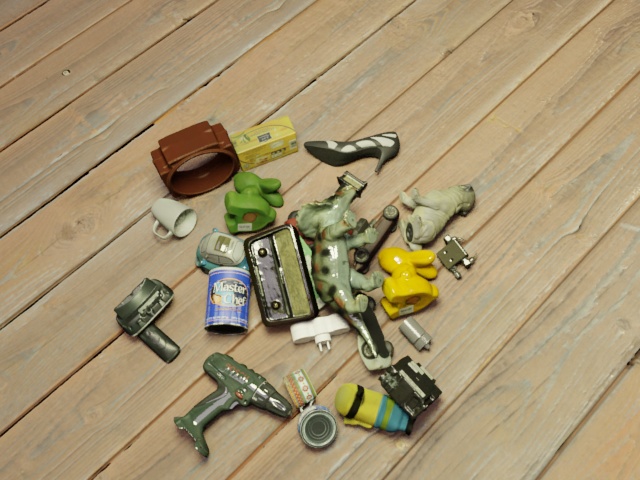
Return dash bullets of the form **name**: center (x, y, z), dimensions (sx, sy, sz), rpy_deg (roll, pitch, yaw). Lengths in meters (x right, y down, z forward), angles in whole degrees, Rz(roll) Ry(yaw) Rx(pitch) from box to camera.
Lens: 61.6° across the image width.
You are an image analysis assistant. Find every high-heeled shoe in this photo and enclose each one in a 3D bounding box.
- **high-heeled shoe**: center (0.091, -0.269, 1.471), dimensions (0.249, 0.086, 0.145), rpy_deg (20, 66, 7)

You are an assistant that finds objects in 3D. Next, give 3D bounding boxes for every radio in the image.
- **radio**: center (-0.094, 0.087, 1.282), dimensions (0.131, 0.073, 0.229), rpy_deg (-16, 81, 9)

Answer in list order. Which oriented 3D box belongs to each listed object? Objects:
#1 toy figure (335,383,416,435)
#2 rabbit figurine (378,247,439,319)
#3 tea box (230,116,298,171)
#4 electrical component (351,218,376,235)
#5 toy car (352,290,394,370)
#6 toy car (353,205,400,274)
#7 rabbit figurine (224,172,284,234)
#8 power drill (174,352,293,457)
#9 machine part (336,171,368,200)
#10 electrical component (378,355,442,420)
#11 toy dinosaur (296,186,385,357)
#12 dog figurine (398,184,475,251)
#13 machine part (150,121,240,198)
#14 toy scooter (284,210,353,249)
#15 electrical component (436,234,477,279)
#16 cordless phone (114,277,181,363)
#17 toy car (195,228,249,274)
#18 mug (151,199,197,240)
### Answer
- **toy figure**: center (0.121, 0.366, 1.174), dimensions (0.180, 0.089, 0.082), rpy_deg (16, 44, 14)
- **rabbit figurine**: center (0.203, 0.078, 1.290), dimensions (0.162, 0.121, 0.173), rpy_deg (-23, 48, 0)
- **tea box**: center (-0.151, -0.263, 1.471), dimensions (0.170, 0.098, 0.068), rpy_deg (-20, 67, -8)
- **electrical component**: center (0.109, -0.025, 1.365), dimensions (0.021, 0.063, 0.094), rpy_deg (20, 65, 40)
- **toy car**: center (0.110, 0.206, 1.256), dimensions (0.056, 0.073, 0.202), rpy_deg (-39, 60, 35)
- **toy car**: center (0.135, -0.001, 1.341), dimensions (0.053, 0.089, 0.202), rpy_deg (32, 73, 15)
- **rabbit figurine**: center (-0.177, -0.120, 1.402), dimensions (0.159, 0.121, 0.170), rpy_deg (-8, 51, -4)
- **power drill**: center (-0.205, 0.376, 1.196), dimensions (0.232, 0.086, 0.207), rpy_deg (38, 77, 20)
- **machine part**: center (0.060, -0.119, 1.427), dimensions (0.084, 0.039, 0.139), rpy_deg (34, 70, 8)
- **electrical component**: center (0.201, 0.317, 1.172), dimensions (0.115, 0.134, 0.058), rpy_deg (49, 112, 21)
- **toy dinosaur**: center (0.037, 0.061, 1.232), dimensions (0.192, 0.131, 0.404), rpy_deg (-11, 77, 46)
- **dog figurine**: center (0.308, -0.057, 1.360), dimensions (0.191, 0.121, 0.172), rpy_deg (0, 99, -15)
- **machine part**: center (-0.319, -0.202, 1.395), dimensions (0.201, 0.200, 0.087), rpy_deg (-26, 69, -9)
- **toy scooter**: center (-0.003, -0.004, 1.360), dimensions (0.184, 0.075, 0.135), rpy_deg (4, 70, 1)
- **electrical component**: center (0.339, 0.036, 1.339), dimensions (0.078, 0.045, 0.102), rpy_deg (-47, 66, 14)
- **cordless phone**: center (-0.389, 0.193, 1.300), dimensions (0.184, 0.088, 0.146), rpy_deg (40, 73, 7)
- **toy car**: center (-0.240, 0.031, 1.341), dimensions (0.162, 0.102, 0.109), rpy_deg (14, 68, 11)
- **mug**: center (-0.395, -0.055, 1.407), dimensions (0.107, 0.080, 0.109), rpy_deg (29, 77, 27)
